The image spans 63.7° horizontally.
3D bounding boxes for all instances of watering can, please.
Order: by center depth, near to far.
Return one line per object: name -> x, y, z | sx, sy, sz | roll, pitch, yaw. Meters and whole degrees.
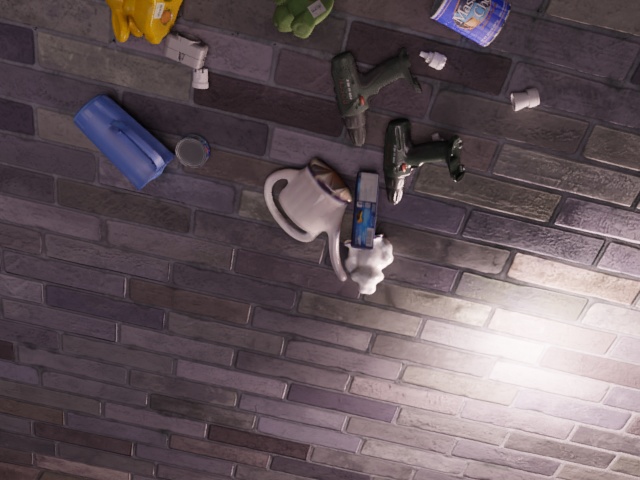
watering can -> 0.004, -0.069, 1.379 | 0.221, 0.348, 0.105 | -44, -1, 26

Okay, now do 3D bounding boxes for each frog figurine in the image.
frog figurine -> 0.139, 0.065, 1.434 | 0.123, 0.137, 0.159 | -151, 49, -84
